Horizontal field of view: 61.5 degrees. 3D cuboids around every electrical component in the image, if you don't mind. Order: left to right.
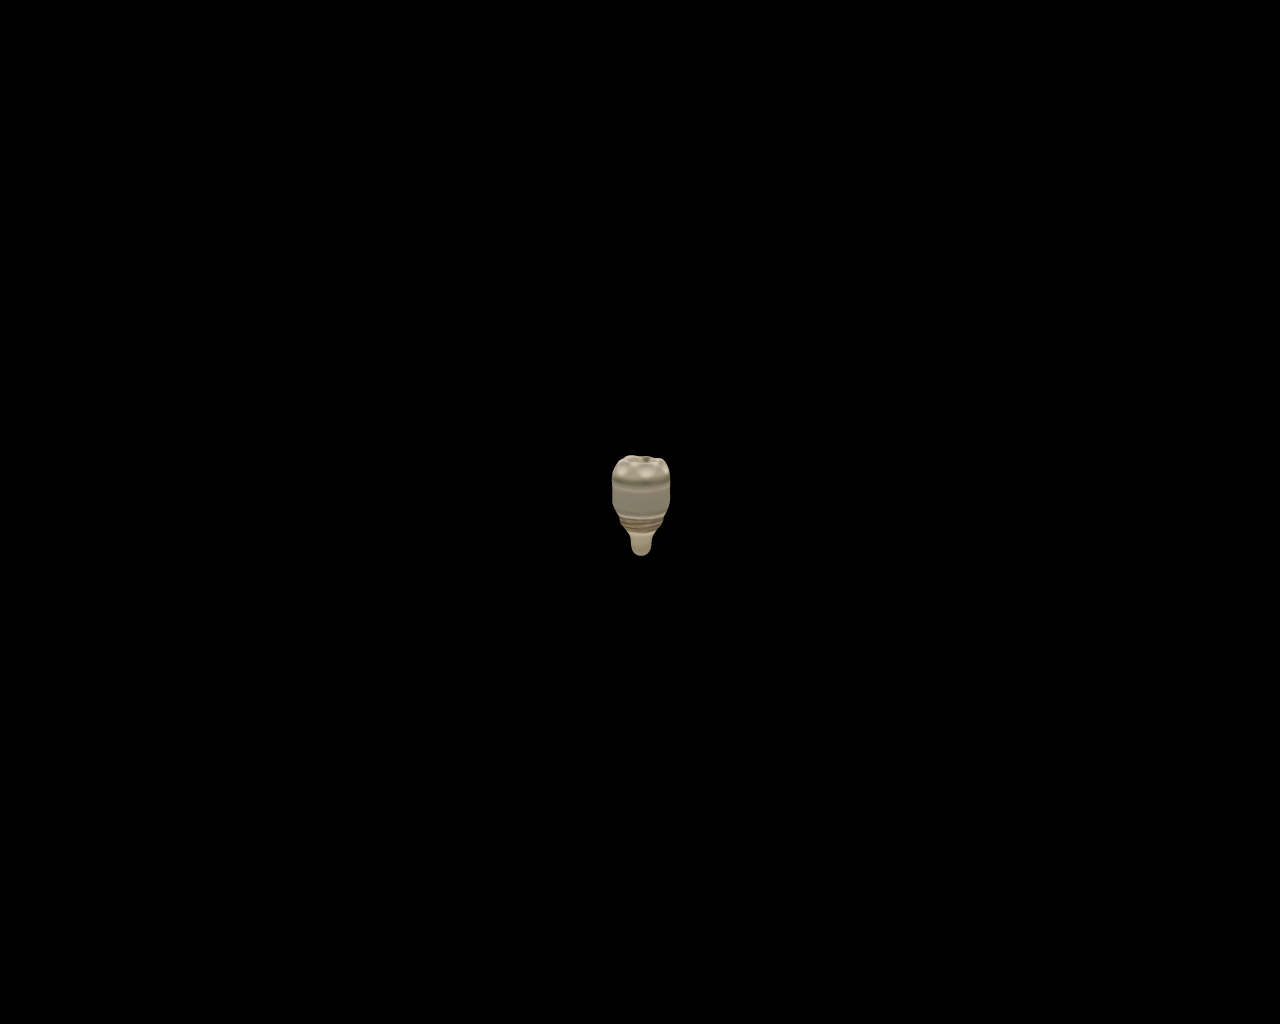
[{"bbox_3d":[0.001,-0.003,0.650,0.035,0.061,0.035,0,15,0],"label":"electrical component"}]
